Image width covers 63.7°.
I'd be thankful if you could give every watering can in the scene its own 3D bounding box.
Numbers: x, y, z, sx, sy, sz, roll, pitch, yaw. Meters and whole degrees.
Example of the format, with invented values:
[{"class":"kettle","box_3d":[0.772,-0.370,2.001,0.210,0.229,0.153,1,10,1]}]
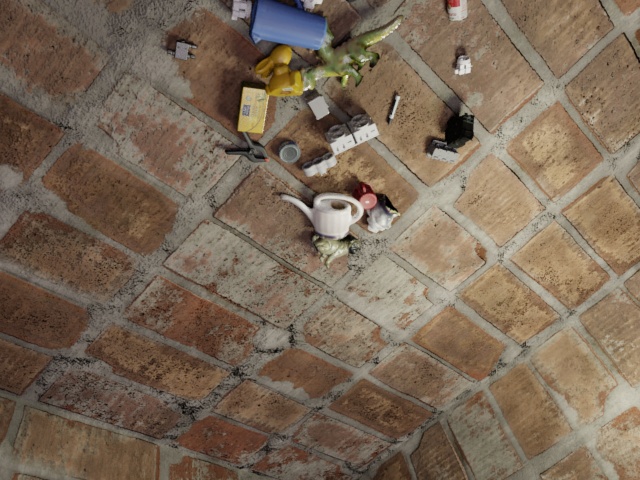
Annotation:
[{"class":"watering can","box_3d":[0.007,-0.109,2.167,0.348,0.106,0.219,4,130,3]}]

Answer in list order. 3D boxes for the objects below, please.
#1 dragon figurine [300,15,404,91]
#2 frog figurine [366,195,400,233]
[{"class":"dragon figurine","box_3d":[0.076,-0.676,1.798,0.241,0.125,0.405,32,110,-22]},{"class":"frog figurine","box_3d":[0.250,-0.099,2.228,0.137,0.124,0.157,45,117,0]}]
